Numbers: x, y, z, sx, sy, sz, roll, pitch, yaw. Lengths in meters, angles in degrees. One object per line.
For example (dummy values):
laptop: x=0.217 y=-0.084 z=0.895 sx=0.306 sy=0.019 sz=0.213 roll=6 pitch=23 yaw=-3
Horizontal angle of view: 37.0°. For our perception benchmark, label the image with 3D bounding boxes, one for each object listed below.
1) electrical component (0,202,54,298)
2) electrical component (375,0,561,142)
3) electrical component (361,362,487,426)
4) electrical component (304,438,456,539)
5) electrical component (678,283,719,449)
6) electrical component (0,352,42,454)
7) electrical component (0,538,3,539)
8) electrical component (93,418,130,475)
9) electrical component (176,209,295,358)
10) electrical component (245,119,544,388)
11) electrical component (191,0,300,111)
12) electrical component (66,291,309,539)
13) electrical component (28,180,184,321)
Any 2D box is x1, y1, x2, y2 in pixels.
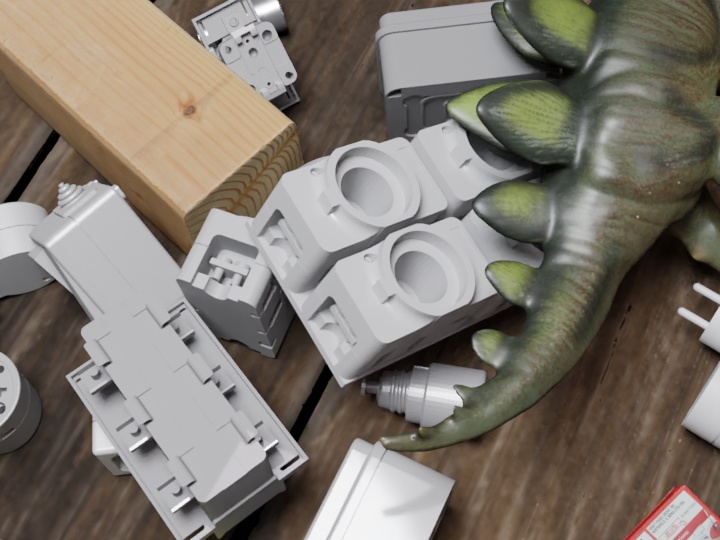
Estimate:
electrical component: x=-0.252 y=0.017 z=0.669 sx=0.138 sy=0.052 sz=0.073 roll=-21 pitch=66 yaw=-6
electrical component: x=0.069 y=-0.128 z=0.697 sx=0.113 sy=0.078 sz=0.057 roll=-6 pitch=69 yaw=1
electrical component: x=0.040 y=0.074 z=0.629 sx=0.078 sy=0.040 sz=0.040 roll=9 pitch=67 yaw=8
electrical component: x=0.001 y=0.155 z=0.575 sx=0.057 sy=0.078 sz=0.113 roll=24 pitch=70 yaw=11
electrical component: x=0.223 y=0.035 z=0.627 sx=0.074 sy=0.052 sz=0.138 roll=32 pitch=71 yaw=17
electrical component: x=-0.222 y=0.080 z=0.641 sx=0.055 sy=0.047 sz=0.055 roll=-2 pitch=66 yaw=3
electrical component: x=-0.239 y=0.239 z=0.564 sx=0.105 sy=0.060 sz=0.186 roll=-9 pitch=66 yaw=0
electrical component: x=-0.120 y=0.075 z=0.637 sx=0.066 sy=0.047 sz=0.076 roll=-7 pitch=64 yaw=0
electrical component: x=-0.067 y=0.006 z=0.640 sx=0.050 sy=0.089 sz=0.055 roll=19 pitch=69 yaw=12
electrical component: x=0.046 y=-0.024 z=0.610 sx=0.186 sy=0.060 sz=0.105 roll=-22 pitch=74 yaw=-35
electrical component: x=-0.073 y=-0.138 z=0.712 sx=0.042 sy=0.064 sz=0.081 roll=-30 pitch=109 yaw=-8
electrical component: x=-0.095 y=0.074 z=0.572 sx=0.079 sy=0.063 sz=0.121 roll=-35 pitch=66 yaw=-15
electrical component: x=-0.155 y=-0.008 z=0.644 sx=0.061 sy=0.062 sz=0.096 roll=-43 pitch=113 yaw=-15
